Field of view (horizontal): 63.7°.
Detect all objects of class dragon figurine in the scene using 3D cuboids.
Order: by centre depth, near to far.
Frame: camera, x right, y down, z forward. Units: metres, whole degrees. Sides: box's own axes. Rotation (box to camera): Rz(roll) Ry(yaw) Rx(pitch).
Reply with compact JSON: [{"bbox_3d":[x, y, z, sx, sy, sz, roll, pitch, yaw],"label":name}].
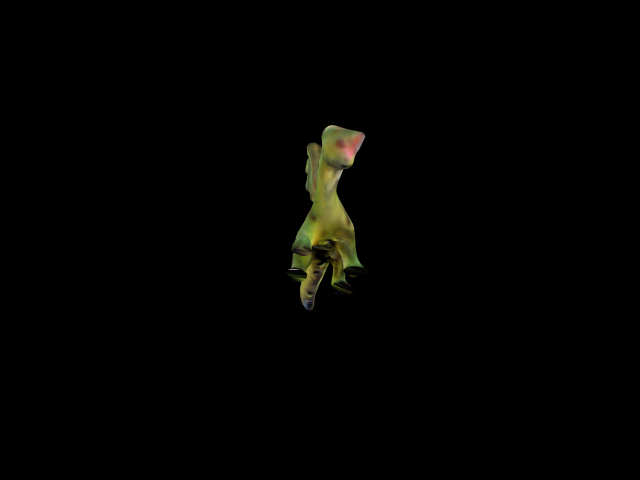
[{"bbox_3d":[0.003,-0.043,0.850,0.122,0.247,0.403,5,-23,-10],"label":"dragon figurine"}]
